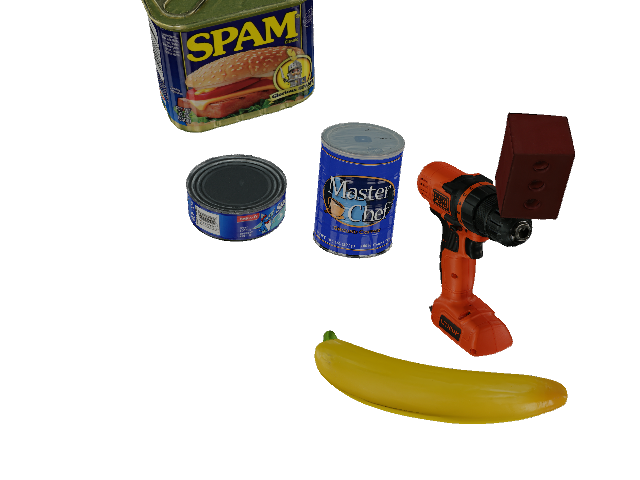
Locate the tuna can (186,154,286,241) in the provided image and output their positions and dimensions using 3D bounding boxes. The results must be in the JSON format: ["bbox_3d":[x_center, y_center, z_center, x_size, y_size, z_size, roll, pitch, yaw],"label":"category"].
[{"bbox_3d":[-0.072,-0.037,0.917,0.086,0.034,0.086,1,38,-1],"label":"tuna can"}]

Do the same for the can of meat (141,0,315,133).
[{"bbox_3d":[-0.053,-0.121,0.651,0.102,0.057,0.084,-17,-41,-14],"label":"can of meat"}]

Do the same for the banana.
[{"bbox_3d":[0.069,0.096,0.747,0.198,0.037,0.069,12,35,31],"label":"banana"}]

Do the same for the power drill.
[{"bbox_3d":[0.164,0.023,1.120,0.057,0.188,0.185,-12,25,-18],"label":"power drill"}]

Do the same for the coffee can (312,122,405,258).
[{"bbox_3d":[0.046,-0.063,1.330,0.103,0.140,0.103,4,28,-2],"label":"coffee can"}]

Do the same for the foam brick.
[{"bbox_3d":[0.183,-0.064,0.920,0.053,0.051,0.078,2,-44,0],"label":"foam brick"}]
